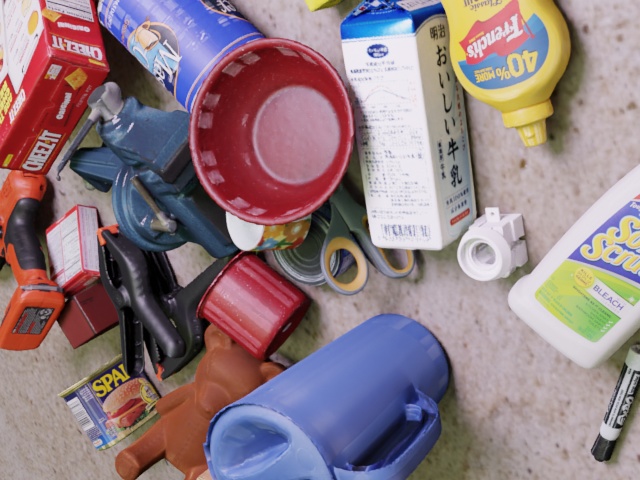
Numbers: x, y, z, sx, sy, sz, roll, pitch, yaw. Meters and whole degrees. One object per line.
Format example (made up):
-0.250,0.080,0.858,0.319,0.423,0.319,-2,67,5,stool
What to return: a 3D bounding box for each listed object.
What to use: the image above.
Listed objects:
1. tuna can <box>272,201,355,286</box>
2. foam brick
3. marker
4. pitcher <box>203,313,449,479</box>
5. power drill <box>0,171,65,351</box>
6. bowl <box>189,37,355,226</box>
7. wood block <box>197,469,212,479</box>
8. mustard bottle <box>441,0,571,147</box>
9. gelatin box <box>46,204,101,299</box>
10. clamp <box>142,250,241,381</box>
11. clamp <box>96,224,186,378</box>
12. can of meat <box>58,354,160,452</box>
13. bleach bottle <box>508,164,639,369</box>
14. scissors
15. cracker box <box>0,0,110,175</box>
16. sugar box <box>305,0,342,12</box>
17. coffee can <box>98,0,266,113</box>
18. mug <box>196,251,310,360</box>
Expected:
-0.007,0.001,1.050,0.086,0.033,0.086,14,116,30,tuna can
-0.257,0.081,1.232,0.051,0.078,0.053,-33,88,41,foam brick
0.261,0.145,0.931,0.020,0.020,0.121,25,122,24,marker
0.027,0.158,0.957,0.149,0.242,0.145,43,127,13,pitcher
-0.359,0.033,1.249,0.185,0.057,0.188,-53,47,39,power drill
-0.033,-0.093,0.936,0.162,0.055,0.162,1,93,26,bowl
-0.024,0.233,1.049,0.091,0.205,0.090,20,119,28,wood block
0.148,-0.168,0.856,0.096,0.058,0.191,-12,102,32,mustard bottle
-0.283,0.014,1.230,0.073,0.030,0.089,-33,59,40,gelatin box
-0.169,0.059,1.187,0.165,0.036,0.210,33,125,27,clamp
-0.209,0.070,1.175,0.120,0.039,0.171,-37,71,43,clamp
-0.241,0.188,1.251,0.058,0.101,0.084,-31,92,40,can of meat
0.258,-0.014,0.841,0.103,0.068,0.251,41,125,15,bleach bottle
0.004,-0.031,1.006,0.202,0.096,0.016,46,167,8,scissors
-0.287,-0.199,1.081,0.164,0.072,0.214,-48,47,38,cracker box
-0.009,-0.298,0.920,0.094,0.048,0.176,-29,92,39,sugar box
-0.125,-0.194,1.008,0.140,0.102,0.103,46,128,11,coffee can
-0.066,0.073,1.096,0.081,0.093,0.117,37,157,11,mug
